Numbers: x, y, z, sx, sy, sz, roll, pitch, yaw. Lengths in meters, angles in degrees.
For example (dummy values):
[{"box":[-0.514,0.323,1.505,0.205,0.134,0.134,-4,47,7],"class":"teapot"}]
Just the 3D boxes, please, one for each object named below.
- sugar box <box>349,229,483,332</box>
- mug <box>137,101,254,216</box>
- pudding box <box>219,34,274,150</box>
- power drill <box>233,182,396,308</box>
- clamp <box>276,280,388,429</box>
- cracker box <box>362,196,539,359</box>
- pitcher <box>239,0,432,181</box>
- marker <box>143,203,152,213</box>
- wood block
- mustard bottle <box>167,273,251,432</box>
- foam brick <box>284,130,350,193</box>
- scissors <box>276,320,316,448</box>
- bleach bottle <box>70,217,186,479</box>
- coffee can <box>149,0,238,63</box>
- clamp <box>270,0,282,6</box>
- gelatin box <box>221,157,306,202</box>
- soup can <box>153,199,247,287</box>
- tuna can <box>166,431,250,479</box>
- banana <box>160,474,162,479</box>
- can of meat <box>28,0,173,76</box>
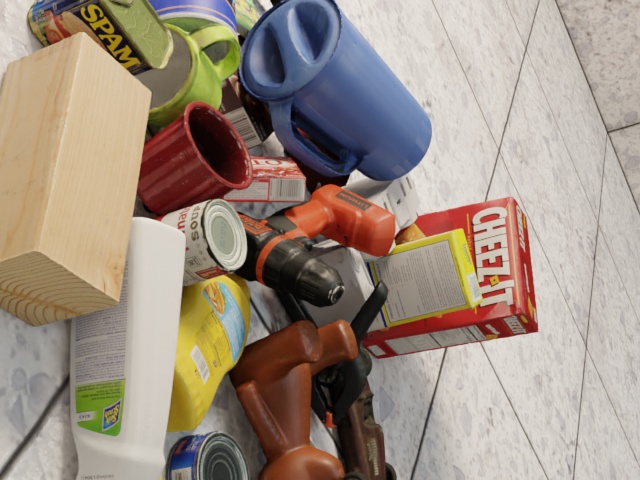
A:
[{"box":[0.096,0.053,1.271,0.048,0.176,0.093,-15,90,-61],"class":"sugar box"},{"box":[-0.120,-0.075,0.997,0.093,0.082,0.117,48,27,-22],"class":"mug"},{"box":[-0.087,-0.166,1.194,0.113,0.039,0.090,65,28,-17],"class":"pudding box"},{"box":[-0.007,0.001,1.075,0.187,0.185,0.057,-15,126,-48],"class":"power drill"},{"box":[0.003,0.117,1.162,0.039,0.120,0.171,-27,128,-75],"class":"clamp"},{"box":[0.155,0.048,1.341,0.072,0.214,0.164,43,40,-54],"class":"cracker box"},{"box":[0.026,-0.153,1.210,0.242,0.149,0.145,36,10,-48],"class":"pitcher"},{"box":[-0.134,-0.036,1.053,0.120,0.020,0.020,-6,81,-63],"class":"marker"},{"box":[-0.206,-0.048,0.844,0.090,0.090,0.206,42,41,-46],"class":"wood block"},{"box":[-0.109,0.085,0.990,0.096,0.058,0.191,68,27,-21],"class":"mustard bottle"},{"box":[-0.001,-0.103,1.312,0.078,0.051,0.053,58,32,-28],"class":"foam brick"},{"box":[-0.036,0.190,1.120,0.096,0.016,0.202,-20,93,-63],"class":"scissors"},{"box":[-0.162,0.113,0.850,0.068,0.103,0.251,23,62,-45],"class":"bleach bottle"},{"box":[-0.136,-0.253,1.077,0.102,0.103,0.140,30,49,-54],"class":"coffee can"},{"box":[-0.076,-0.359,1.300,0.209,0.036,0.164,34,41,-65],"class":"clamp"},{"box":[-0.065,-0.064,1.098,0.073,0.089,0.030,-123,-145,-65],"class":"gelatin box"},{"box":[-0.125,0.008,0.954,0.068,0.102,0.068,38,44,-49],"class":"soup can"},{"box":[-0.099,0.217,0.963,0.086,0.034,0.086,38,45,-50],"class":"tuna can"},{"box":[-0.134,0.214,0.879,0.069,0.037,0.198,-17,88,-37],"class":"banana"},{"box":[-0.195,-0.187,0.948,0.102,0.084,0.057,54,33,-34],"class":"can of meat"}]
